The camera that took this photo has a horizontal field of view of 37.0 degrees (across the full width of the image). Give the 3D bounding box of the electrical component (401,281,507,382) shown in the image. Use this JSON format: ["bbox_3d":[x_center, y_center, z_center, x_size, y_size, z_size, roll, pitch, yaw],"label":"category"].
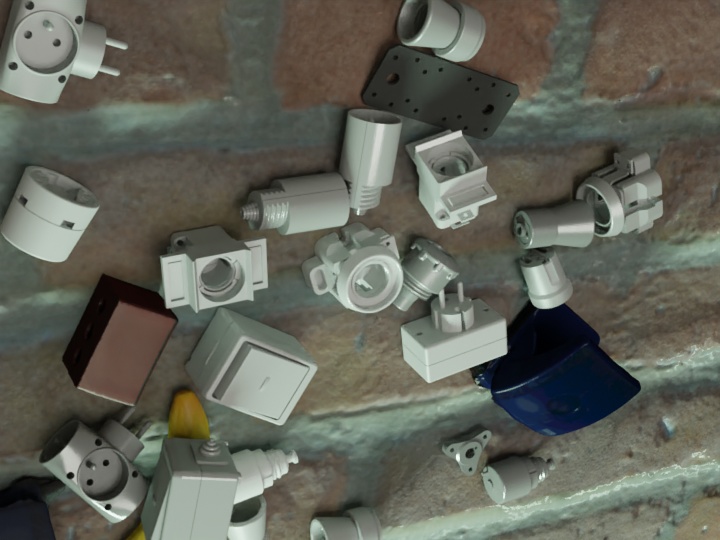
[{"bbox_3d":[0.083,0.046,0.953,0.083,0.047,0.075,-18,121,-20],"label":"electrical component"}]

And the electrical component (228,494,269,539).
[{"bbox_3d":[-0.100,0.232,0.950,0.044,0.044,0.065,-21,126,-18],"label":"electrical component"}]

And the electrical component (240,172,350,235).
[{"bbox_3d":[-0.054,-0.050,0.836,0.081,0.043,0.043,-10,118,-24],"label":"electrical component"}]

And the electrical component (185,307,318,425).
[{"bbox_3d":[-0.082,0.082,0.874,0.096,0.061,0.061,26,99,-35],"label":"electrical component"}]

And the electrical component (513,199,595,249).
[{"bbox_3d":[0.172,-0.039,0.965,0.065,0.044,0.044,-7,116,-20],"label":"electrical component"}]

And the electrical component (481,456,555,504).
[{"bbox_3d":[0.160,0.205,1.077,0.078,0.040,0.040,-14,119,-23],"label":"electrical component"}]

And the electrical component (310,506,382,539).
[{"bbox_3d":[-0.013,0.247,1.001,0.055,0.045,0.045,-8,117,-26],"label":"electrical component"}]

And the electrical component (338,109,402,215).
[{"bbox_3d":[0.006,-0.083,0.852,0.043,0.043,0.081,-2,115,-28],"label":"electrical component"}]

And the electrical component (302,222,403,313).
[{"bbox_3d":[0.000,0.000,0.881,0.078,0.057,0.058,-25,123,-16],"label":"electrical component"}]

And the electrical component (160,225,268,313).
[{"bbox_3d":[-0.114,-0.004,0.813,0.081,0.064,0.042,-11,119,-24],"label":"electrical component"}]

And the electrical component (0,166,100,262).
[{"bbox_3d":[-0.217,-0.038,0.747,0.055,0.055,0.047,23,105,-35],"label":"electrical component"}]

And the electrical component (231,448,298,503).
[{"bbox_3d":[-0.091,0.173,0.925,0.078,0.040,0.040,-17,120,-21],"label":"electrical component"}]

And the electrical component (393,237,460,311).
[{"bbox_3d":[0.052,0.007,0.921,0.048,0.048,0.062,30,104,-35],"label":"electrical component"}]

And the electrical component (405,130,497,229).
[{"bbox_3d":[0.073,-0.071,0.878,0.042,0.081,0.063,-20,145,-13],"label":"electrical component"}]

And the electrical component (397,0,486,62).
[{"bbox_3d":[0.063,-0.188,0.831,0.055,0.045,0.045,11,107,-33],"label":"electrical component"}]

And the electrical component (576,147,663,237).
[{"bbox_3d":[0.234,-0.065,0.977,0.057,0.058,0.078,-24,123,-20],"label":"electrical component"}]

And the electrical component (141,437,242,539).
[{"bbox_3d":[-0.134,0.175,0.846,0.061,0.061,0.096,7,106,-20],"label":"electrical component"}]

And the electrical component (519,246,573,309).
[{"bbox_3d":[0.170,0.006,0.987,0.040,0.040,0.046,-33,118,-11],"label":"electrical component"}]

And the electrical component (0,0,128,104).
[{"bbox_3d":[-0.194,-0.149,0.711,0.079,0.044,0.077,11,107,-32],"label":"electrical component"}]

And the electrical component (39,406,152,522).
[{"bbox_3d":[-0.197,0.144,0.849,0.077,0.044,0.079,48,66,-22],"label":"electrical component"}]
